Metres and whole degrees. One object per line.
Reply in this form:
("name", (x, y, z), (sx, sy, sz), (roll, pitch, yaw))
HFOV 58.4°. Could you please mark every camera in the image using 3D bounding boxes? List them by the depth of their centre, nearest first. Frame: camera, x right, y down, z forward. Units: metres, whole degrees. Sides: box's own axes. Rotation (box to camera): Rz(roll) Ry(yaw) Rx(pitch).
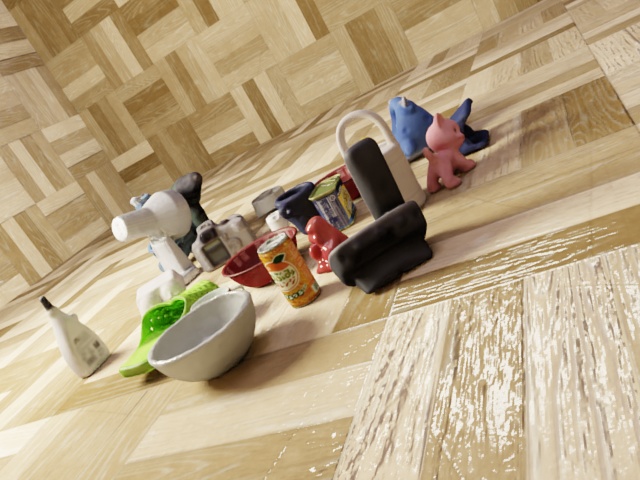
("camera", (-0.234, -0.010, 1.356), (0.143, 0.101, 0.136), (-31, 17, -3))

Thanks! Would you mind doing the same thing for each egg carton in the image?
("egg carton", (-0.326, 0.118, 1.193), (0.107, 0.069, 0.150), (-33, 17, -11))

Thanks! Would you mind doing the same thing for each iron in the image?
("iron", (0.196, -0.270, 1.314), (0.118, 0.141, 0.258), (-29, 17, 3))

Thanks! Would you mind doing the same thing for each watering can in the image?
("watering can", (0.099, -0.131, 0.982), (0.101, 0.194, 0.172), (-30, 17, 2))

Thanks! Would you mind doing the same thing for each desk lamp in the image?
("desk lamp", (-0.373, 0.008, 1.339), (0.117, 0.214, 0.203), (-17, 21, 37))

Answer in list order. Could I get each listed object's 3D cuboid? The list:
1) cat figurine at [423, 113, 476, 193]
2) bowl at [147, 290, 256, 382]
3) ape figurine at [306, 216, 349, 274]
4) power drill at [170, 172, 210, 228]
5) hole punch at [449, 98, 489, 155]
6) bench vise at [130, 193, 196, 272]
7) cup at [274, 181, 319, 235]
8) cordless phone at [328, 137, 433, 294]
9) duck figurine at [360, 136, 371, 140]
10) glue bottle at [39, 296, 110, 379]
("cat figurine", (0.216, -0.164, 1.013), (0.067, 0.118, 0.128), (-13, 24, 44))
("bowl", (-0.152, 0.147, 0.808), (0.167, 0.075, 0.167), (-27, 17, 9))
("ape figurine", (0.008, 0.003, 0.923), (0.076, 0.092, 0.077), (-31, 17, -2))
("power drill", (-0.309, -0.071, 1.470), (0.076, 0.209, 0.228), (-40, 19, -29))
("hole punch", (0.268, -0.215, 1.122), (0.101, 0.091, 0.109), (-22, 19, 26))
("bench vise", (-0.405, -0.040, 1.521), (0.121, 0.220, 0.207), (-25, 18, 16))
("cup", (-0.038, -0.053, 1.160), (0.091, 0.095, 0.118), (-20, 20, 31))
("cordless phone", (0.059, -0.034, 0.784), (0.148, 0.185, 0.094), (-33, 17, -10))
("duck figurine", (0.121, -0.204, 1.346), (0.077, 0.086, 0.104), (-23, 18, 24))
("glue bottle", (-0.479, 0.177, 1.097), (0.037, 0.173, 0.078), (-21, 19, 28))
